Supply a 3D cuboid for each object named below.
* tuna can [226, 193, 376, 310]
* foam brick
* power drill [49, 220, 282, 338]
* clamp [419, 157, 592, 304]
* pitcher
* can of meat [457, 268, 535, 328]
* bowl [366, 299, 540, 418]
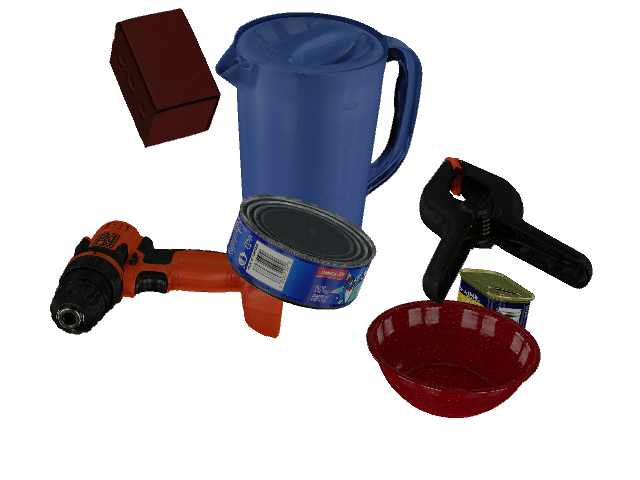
[{"bbox_3d":[-0.012,0.006,0.641,0.086,0.034,0.086,18,21,-8],"label":"tuna can"},{"bbox_3d":[-0.112,-0.117,0.765,0.051,0.078,0.053,-18,-18,-23],"label":"foam brick"},{"bbox_3d":[-0.123,0.037,0.910,0.187,0.057,0.184,8,22,0],"label":"power drill"},{"bbox_3d":[0.130,-0.010,0.799,0.120,0.039,0.171,4,36,-3],"label":"clamp"},{"bbox_3d":[-0.003,-0.077,0.975,0.149,0.243,0.144,15,36,18],"label":"pitcher"},{"bbox_3d":[0.189,0.087,1.193,0.057,0.084,0.102,4,14,-20],"label":"can of meat"},{"bbox_3d":[0.122,0.118,1.002,0.162,0.055,0.162,2,27,-1],"label":"bowl"}]
